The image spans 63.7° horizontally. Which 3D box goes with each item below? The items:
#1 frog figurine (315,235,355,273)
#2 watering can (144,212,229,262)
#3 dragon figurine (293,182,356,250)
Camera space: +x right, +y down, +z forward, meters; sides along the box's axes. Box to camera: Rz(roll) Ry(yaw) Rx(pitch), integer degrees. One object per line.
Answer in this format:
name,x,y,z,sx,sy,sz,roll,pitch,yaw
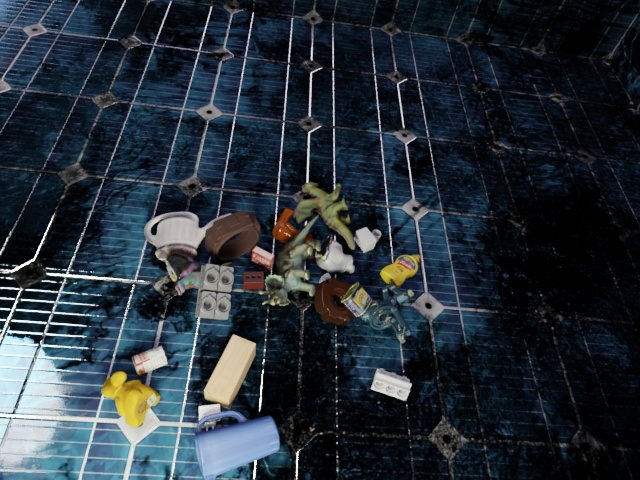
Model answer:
frog figurine,0.064,0.075,2.070,0.158,0.121,0.141,37,35,-27
watering can,-0.512,-0.023,2.014,0.348,0.101,0.230,-3,54,-7
dragon figurine,0.007,-0.111,2.210,0.242,0.119,0.420,-11,51,3
